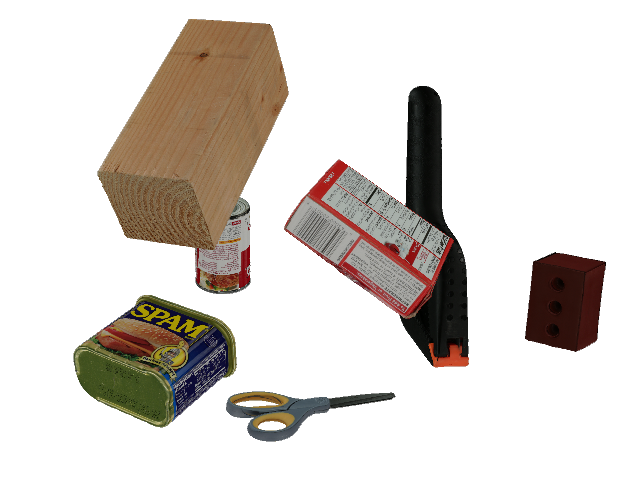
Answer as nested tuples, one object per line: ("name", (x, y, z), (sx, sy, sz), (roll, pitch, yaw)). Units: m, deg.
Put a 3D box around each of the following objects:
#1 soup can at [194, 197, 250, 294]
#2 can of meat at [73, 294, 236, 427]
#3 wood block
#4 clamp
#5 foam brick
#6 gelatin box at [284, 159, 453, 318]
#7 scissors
("soup can", (-0.118, 0.004, 1.285), (0.068, 0.102, 0.068), (1, 26, -1))
("can of meat", (-0.132, 0.095, 0.850), (0.102, 0.057, 0.083), (17, 34, 27))
("wood block", (-0.109, -0.101, 0.971), (0.091, 0.206, 0.090), (8, -39, 19))
("clamp", (0.079, -0.003, 0.822), (0.036, 0.210, 0.165), (-1, -41, -17))
("foam brick", (0.225, 0.056, 0.979), (0.053, 0.078, 0.051), (12, 17, 33))
("gelatin box", (0.030, -0.002, 0.619), (0.089, 0.030, 0.073), (36, 26, 0))
("scissors", (-0.004, 0.194, 1.194), (0.201, 0.016, 0.096), (3, 23, -11))
